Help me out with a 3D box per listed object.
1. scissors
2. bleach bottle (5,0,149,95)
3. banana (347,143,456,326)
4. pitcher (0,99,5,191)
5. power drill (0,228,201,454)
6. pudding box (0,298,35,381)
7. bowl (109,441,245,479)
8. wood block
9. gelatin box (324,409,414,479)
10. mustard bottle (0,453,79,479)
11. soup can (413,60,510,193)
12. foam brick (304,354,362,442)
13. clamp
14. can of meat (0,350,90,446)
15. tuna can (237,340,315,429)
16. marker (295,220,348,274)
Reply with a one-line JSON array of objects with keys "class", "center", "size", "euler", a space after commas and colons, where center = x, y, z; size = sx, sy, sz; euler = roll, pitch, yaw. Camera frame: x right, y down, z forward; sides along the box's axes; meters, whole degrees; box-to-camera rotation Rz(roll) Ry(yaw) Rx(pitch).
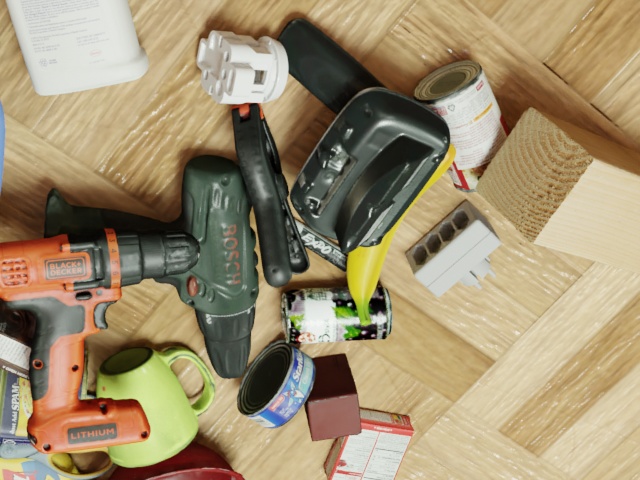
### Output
[{"class": "scissors", "center": [-0.300, 0.191, 1.069], "size": [0.201, 0.016, 0.096], "euler": [14, 83, -18]}, {"class": "bleach bottle", "center": [-0.213, -0.247, 0.854], "size": [0.102, 0.068, 0.251], "euler": [-11, 116, -4]}, {"class": "banana", "center": [0.068, -0.017, 0.999], "size": [0.037, 0.070, 0.198], "euler": [-3, 126, -43]}, {"class": "pitcher", "center": [-0.333, -0.059, 0.893], "size": [0.145, 0.149, 0.243], "euler": [4, 120, -12]}, {"class": "power drill", "center": [-0.191, 0.083, 0.927], "size": [0.184, 0.057, 0.188], "euler": [-5, 98, -15]}, {"class": "pudding box", "center": [-0.269, 0.083, 0.990], "size": [0.090, 0.113, 0.039], "euler": [28, 111, -21]}, {"class": "bowl", "center": [-0.159, 0.253, 1.108], "size": [0.162, 0.055, 0.162], "euler": [-14, 146, -10]}, {"class": "wood block", "center": [0.253, -0.038, 0.969], "size": [0.205, 0.090, 0.091], "euler": [13, 117, -41]}, {"class": "gelatin box", "center": [0.052, 0.228, 1.158], "size": [0.073, 0.030, 0.089], "euler": [12, 115, -15]}, {"class": "mustard bottle", "center": [-0.311, 0.254, 1.104], "size": [0.191, 0.058, 0.096], "euler": [17, 101, -17]}, {"class": "soup can", "center": [0.134, -0.103, 0.973], "size": [0.068, 0.068, 0.102], "euler": [-26, 117, 6]}, {"class": "foam brick", "center": [0.010, 0.160, 1.089], "size": [0.053, 0.078, 0.051], "euler": [-8, 117, -4]}, {"class": "clamp", "center": [-0.047, -0.038, 0.947], "size": [0.039, 0.120, 0.171], "euler": [-18, 100, 4]}, {"class": "can of meat", "center": [-0.272, 0.152, 1.041], "size": [0.083, 0.057, 0.102], "euler": [6, 83, -14]}, {"class": "tuna can", "center": [-0.044, 0.145, 1.069], "size": [0.033, 0.086, 0.086], "euler": [36, 108, -24]}, {"class": "marker", "center": [-0.007, 0.001, 1.036], "size": [0.121, 0.020, 0.020], "euler": [33, 109, -22]}]
